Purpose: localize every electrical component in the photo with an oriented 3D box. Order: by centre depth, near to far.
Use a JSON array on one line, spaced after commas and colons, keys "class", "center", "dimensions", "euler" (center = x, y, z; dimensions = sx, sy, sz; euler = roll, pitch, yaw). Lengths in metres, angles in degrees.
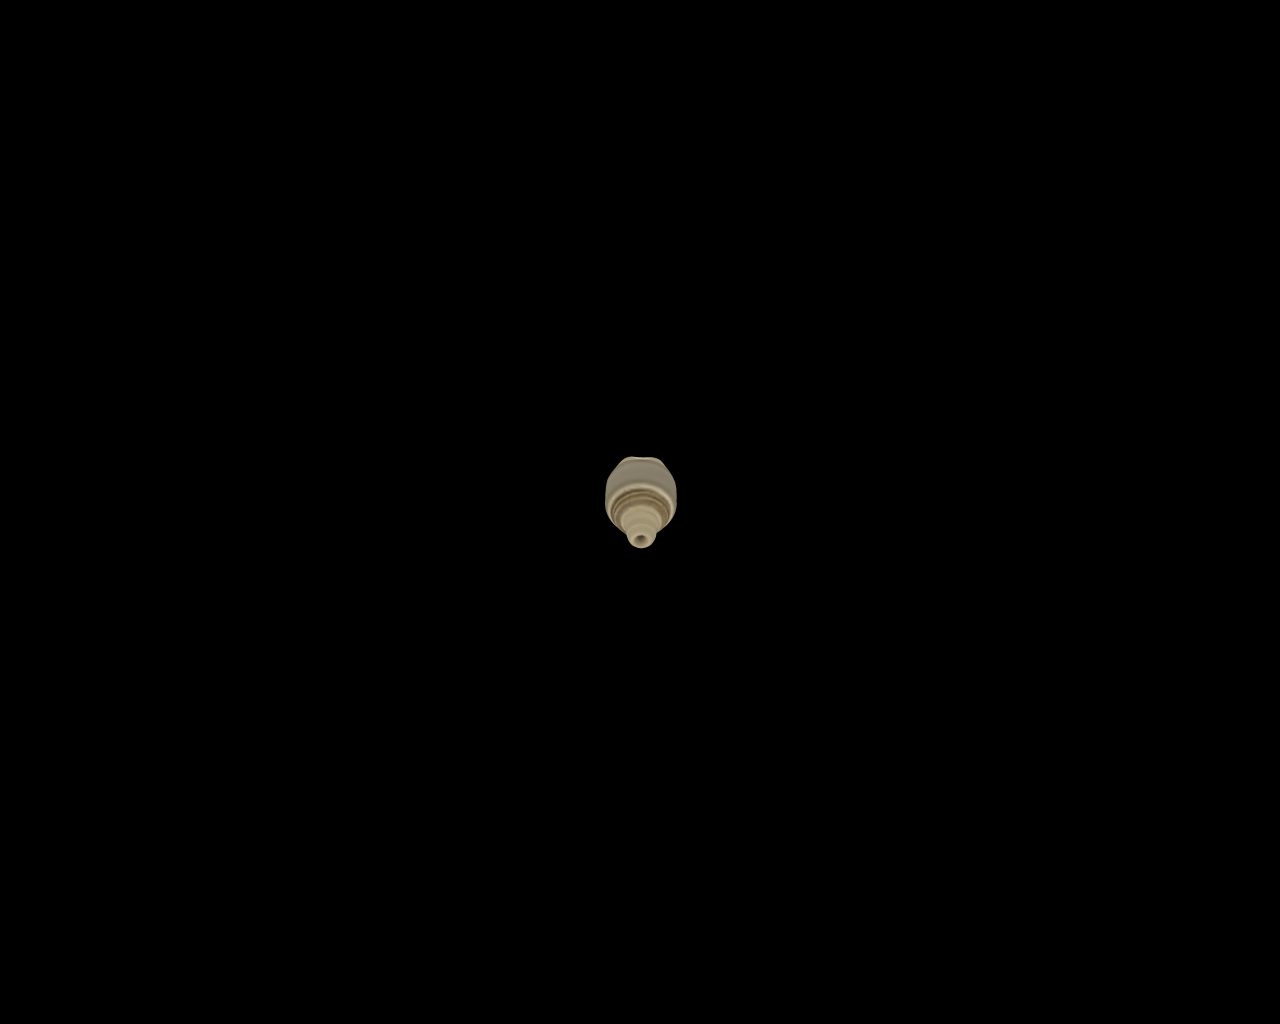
[{"class": "electrical component", "center": [0.001, -0.003, 0.650], "dimensions": [0.043, 0.043, 0.062], "euler": [0, 40, 0]}]
